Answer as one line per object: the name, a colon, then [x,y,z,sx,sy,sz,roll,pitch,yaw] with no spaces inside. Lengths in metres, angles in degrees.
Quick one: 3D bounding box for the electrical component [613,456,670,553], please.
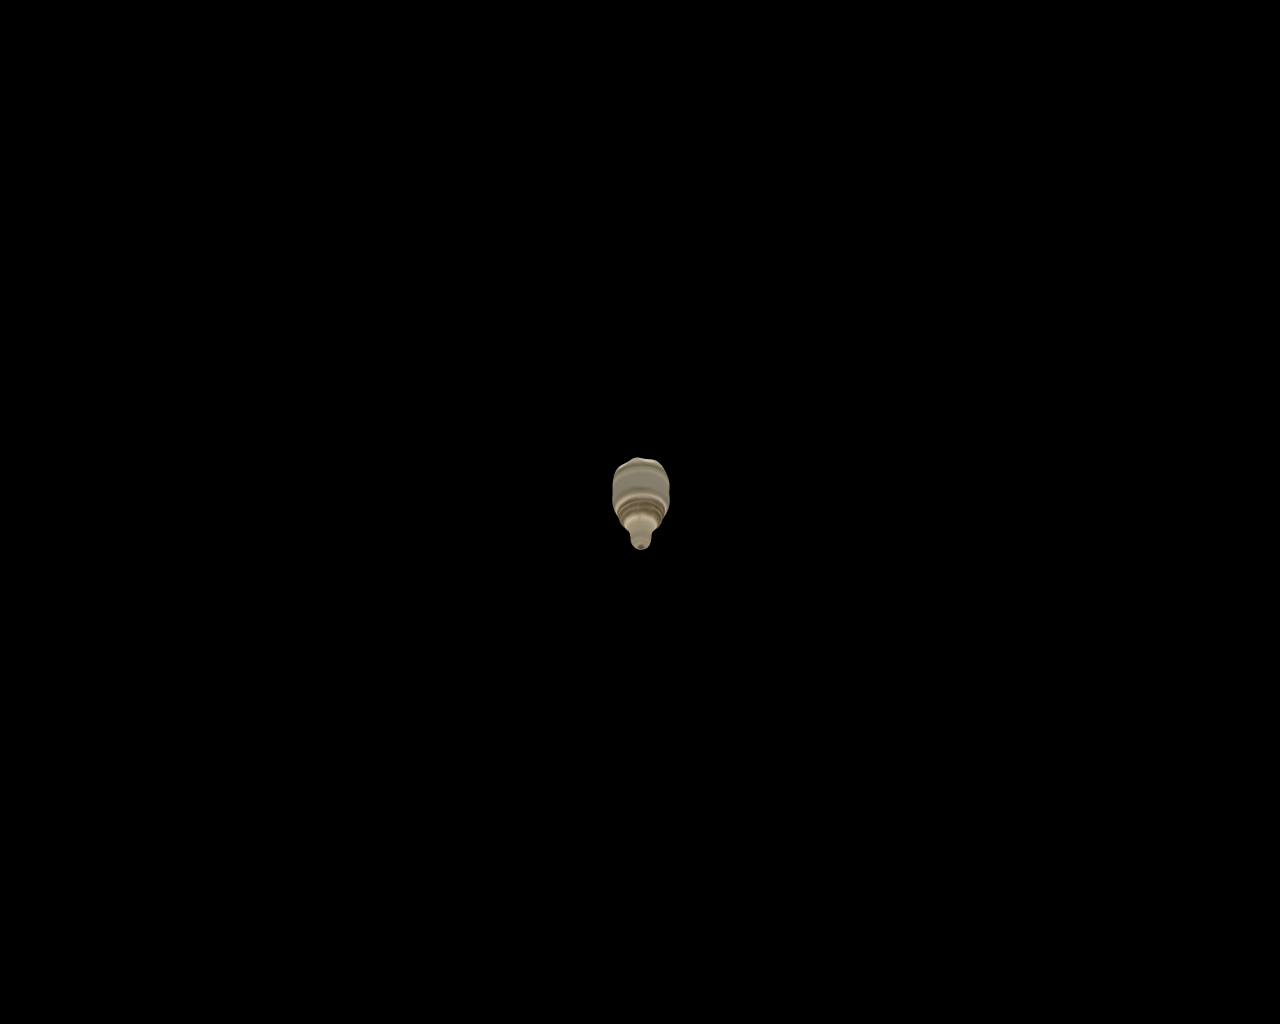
electrical component: [0.001,-0.003,0.650,0.035,0.061,0.035,0,-39,0]
